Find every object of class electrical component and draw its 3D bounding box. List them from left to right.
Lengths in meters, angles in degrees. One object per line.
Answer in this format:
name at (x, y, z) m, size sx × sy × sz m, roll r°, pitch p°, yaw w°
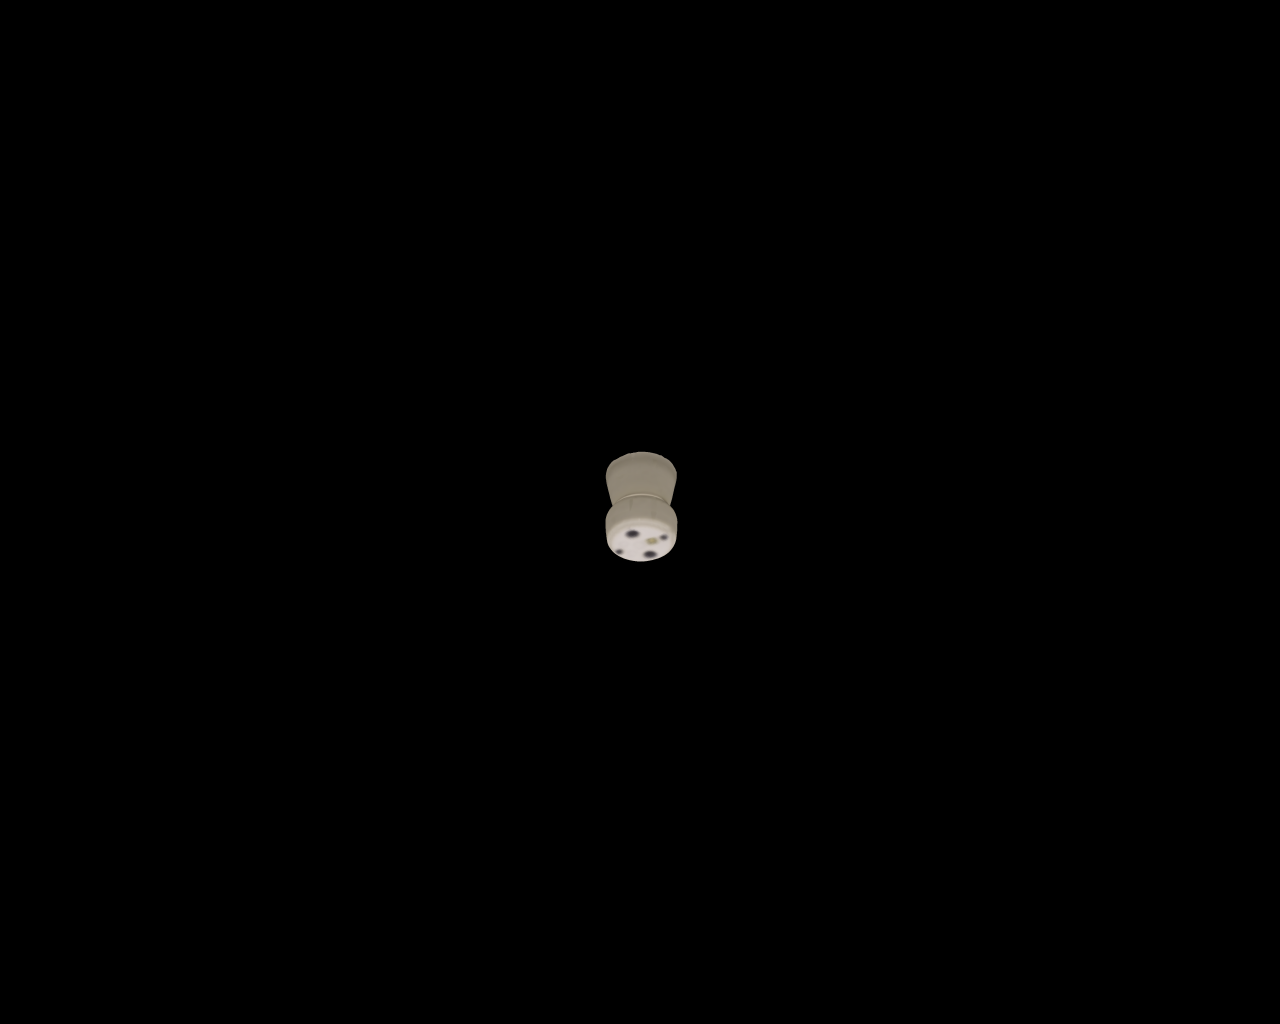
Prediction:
electrical component at (0.001, -0.003, 0.650) m, size 0.045 × 0.055 × 0.044 m, roll 0°, pitch -38°, yaw 0°
